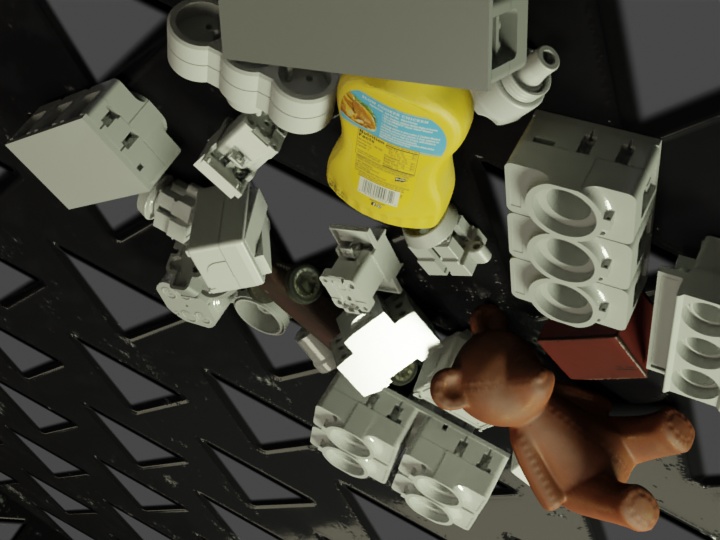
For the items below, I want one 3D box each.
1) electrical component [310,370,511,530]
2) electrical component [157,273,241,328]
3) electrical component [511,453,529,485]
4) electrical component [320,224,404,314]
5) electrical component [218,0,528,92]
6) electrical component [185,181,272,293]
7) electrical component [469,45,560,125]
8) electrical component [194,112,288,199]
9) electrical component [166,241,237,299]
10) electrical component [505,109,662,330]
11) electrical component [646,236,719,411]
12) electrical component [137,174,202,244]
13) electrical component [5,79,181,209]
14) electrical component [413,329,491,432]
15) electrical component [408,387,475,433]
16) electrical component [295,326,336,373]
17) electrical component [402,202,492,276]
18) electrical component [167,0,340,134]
[{"bbox_3d":[0.044,0.182,1.077,0.186,0.060,0.105,28,151,9],"label":"electrical component"},{"bbox_3d":[-0.171,0.019,1.142,0.080,0.051,0.080,23,149,15],"label":"electrical component"},{"bbox_3d":[0.187,0.163,1.018,0.047,0.065,0.076,38,121,-10],"label":"electrical component"},{"bbox_3d":[0.000,0.000,0.943,0.042,0.063,0.081,6,141,35],"label":"electrical component"},{"bbox_3d":[0.006,-0.175,0.639,0.186,0.060,0.105,13,118,30],"label":"electrical component"},{"bbox_3d":[-0.114,-0.036,0.980,0.061,0.096,0.061,-10,137,12],"label":"electrical component"},{"bbox_3d":[0.102,-0.122,0.688,0.043,0.043,0.062,40,148,-13],"label":"electrical component"},{"bbox_3d":[-0.095,-0.100,0.874,0.042,0.081,0.064,41,121,-18],"label":"electrical component"},{"bbox_3d":[-0.150,-0.005,1.070,0.058,0.078,0.057,7,161,35],"label":"electrical component"},{"bbox_3d":[0.155,-0.029,0.758,0.089,0.061,0.150,18,147,23],"label":"electrical component"},{"bbox_3d":[0.252,0.037,0.765,0.079,0.063,0.121,18,147,23],"label":"electrical component"},{"bbox_3d":[-0.179,-0.062,1.029,0.055,0.048,0.066,28,126,11],"label":"electrical component"},{"bbox_3d":[-0.247,-0.116,1.000,0.150,0.061,0.089,-6,133,47],"label":"electrical component"},{"bbox_3d":[0.110,0.104,1.005,0.096,0.061,0.062,30,151,-13],"label":"electrical component"},{"bbox_3d":[0.096,0.145,1.086,0.077,0.047,0.065,1,138,42],"label":"electrical component"},{"bbox_3d":[-0.040,0.078,1.122,0.046,0.040,0.040,50,146,-18],"label":"electrical component"},{"bbox_3d":[0.065,-0.026,0.863,0.066,0.048,0.055,1,146,41],"label":"electrical component"},{"bbox_3d":[-0.083,-0.144,0.816,0.138,0.052,0.073,28,150,7],"label":"electrical component"}]
